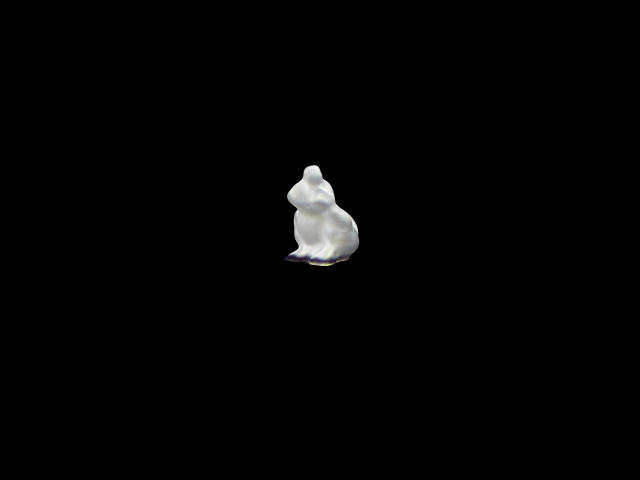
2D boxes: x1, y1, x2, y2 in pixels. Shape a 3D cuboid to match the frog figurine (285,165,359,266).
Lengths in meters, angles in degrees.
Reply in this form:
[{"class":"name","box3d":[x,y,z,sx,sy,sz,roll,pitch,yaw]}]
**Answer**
[{"class":"frog figurine","box3d":[0.003,-0.043,0.850,0.123,0.159,0.138,-2,5,-19]}]
